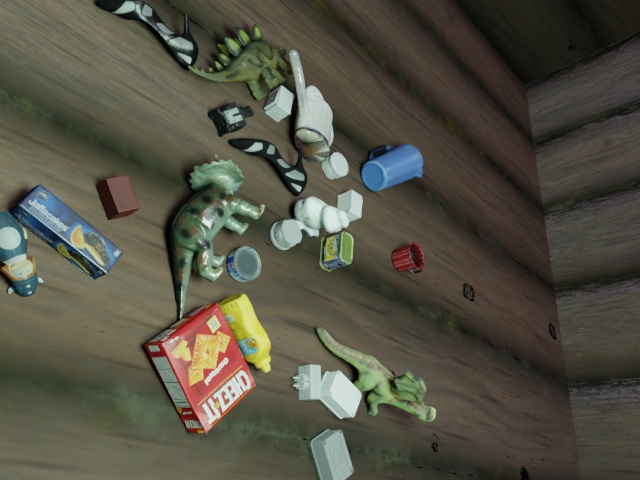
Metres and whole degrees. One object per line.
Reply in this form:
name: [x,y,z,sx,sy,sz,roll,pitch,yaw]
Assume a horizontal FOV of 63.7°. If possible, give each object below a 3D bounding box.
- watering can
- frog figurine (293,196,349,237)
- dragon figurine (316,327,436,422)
watering can: [-0.033,-0.382,1.558,0.341,0.104,0.229,52,38,-53]
frog figurine: [0.004,-0.073,1.457,0.135,0.158,0.125,39,48,-31]
dragon figurine: [0.179,0.370,1.395,0.405,0.241,0.125,50,49,-23]
